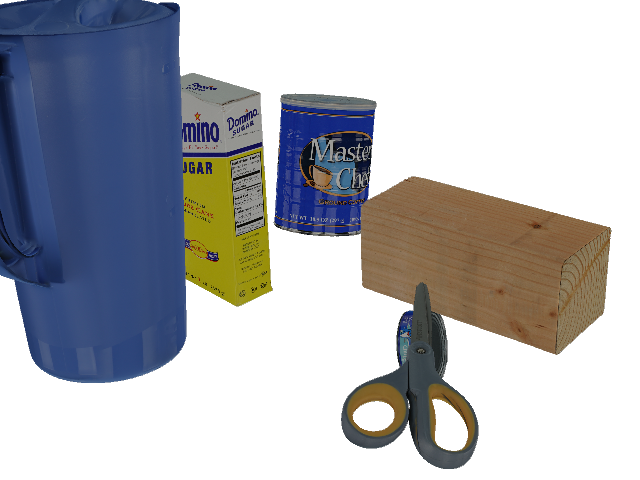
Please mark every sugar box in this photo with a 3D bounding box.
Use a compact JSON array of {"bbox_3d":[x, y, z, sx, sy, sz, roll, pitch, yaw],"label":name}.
[{"bbox_3d":[-0.087,-0.043,0.884,0.048,0.176,0.093,-25,32,-35],"label":"sugar box"}]

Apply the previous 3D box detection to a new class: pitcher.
[{"bbox_3d":[-0.155,-0.030,0.688,0.149,0.243,0.145,-8,23,-16],"label":"pitcher"}]

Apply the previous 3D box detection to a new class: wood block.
[{"bbox_3d":[0.145,0.016,0.968,0.206,0.090,0.090,18,32,36],"label":"wood block"}]

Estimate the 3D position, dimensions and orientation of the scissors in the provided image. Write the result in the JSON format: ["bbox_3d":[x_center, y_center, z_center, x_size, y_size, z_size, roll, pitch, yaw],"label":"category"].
[{"bbox_3d":[0.052,0.085,0.736,0.096,0.016,0.202,-1,30,-10],"label":"scissors"}]

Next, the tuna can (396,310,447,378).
[{"bbox_3d":[0.118,0.123,1.241,0.034,0.086,0.086,-5,-2,25],"label":"tuna can"}]

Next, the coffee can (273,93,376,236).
[{"bbox_3d":[0.004,-0.083,1.152,0.103,0.140,0.103,4,12,-1],"label":"coffee can"}]
